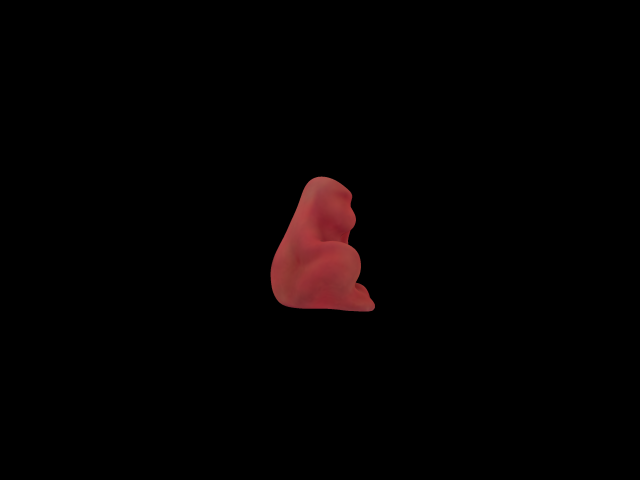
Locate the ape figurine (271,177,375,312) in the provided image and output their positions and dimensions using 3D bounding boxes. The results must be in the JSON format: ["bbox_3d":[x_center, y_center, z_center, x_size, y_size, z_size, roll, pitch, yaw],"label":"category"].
[{"bbox_3d":[0.004,0.001,0.400,0.076,0.092,0.078,0,0,17],"label":"ape figurine"}]
